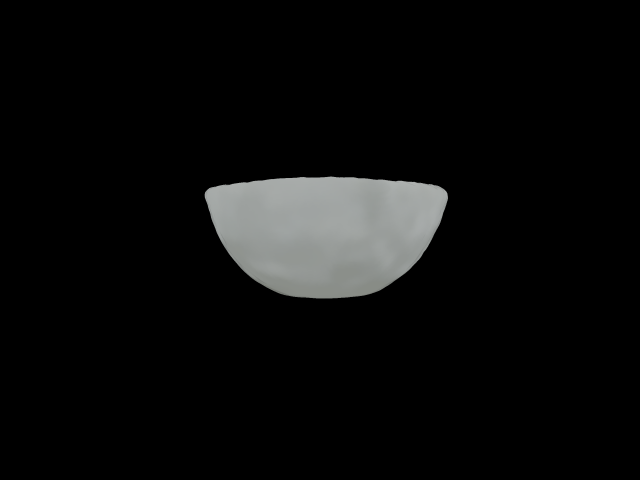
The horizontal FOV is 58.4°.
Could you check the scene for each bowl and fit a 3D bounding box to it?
[{"bbox_3d":[0.004,0.001,0.400,0.167,0.075,0.167,0,0,0],"label":"bowl"}]
